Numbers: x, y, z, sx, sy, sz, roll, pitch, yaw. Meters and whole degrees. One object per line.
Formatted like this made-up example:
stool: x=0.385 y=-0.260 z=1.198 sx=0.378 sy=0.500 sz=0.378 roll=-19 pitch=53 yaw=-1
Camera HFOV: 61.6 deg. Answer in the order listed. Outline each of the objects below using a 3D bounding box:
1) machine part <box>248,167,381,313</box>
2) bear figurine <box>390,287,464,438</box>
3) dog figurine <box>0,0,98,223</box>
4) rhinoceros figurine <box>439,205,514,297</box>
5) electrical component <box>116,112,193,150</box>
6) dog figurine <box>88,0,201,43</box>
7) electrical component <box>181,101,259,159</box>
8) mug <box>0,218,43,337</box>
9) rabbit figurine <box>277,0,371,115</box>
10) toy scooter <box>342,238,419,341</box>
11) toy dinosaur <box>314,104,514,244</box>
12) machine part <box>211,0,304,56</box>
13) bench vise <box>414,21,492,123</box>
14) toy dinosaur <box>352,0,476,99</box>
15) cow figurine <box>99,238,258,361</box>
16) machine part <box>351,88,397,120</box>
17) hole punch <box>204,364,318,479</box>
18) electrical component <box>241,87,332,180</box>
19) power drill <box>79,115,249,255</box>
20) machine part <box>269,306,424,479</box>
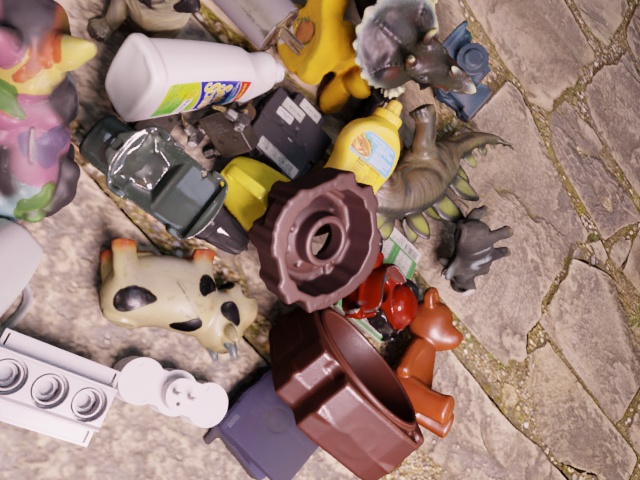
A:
machine part: x=-0.001 y=-0.002 z=0.659 sx=0.179 sy=0.056 sz=0.179 roll=-15 pitch=115 yaw=-35
bear figurine: x=0.178 y=0.184 z=0.842 sx=0.196 sy=0.132 sz=0.120 roll=-54 pitch=152 yaw=-25
dog figurine: x=-0.272 y=-0.121 z=0.500 sx=0.108 sy=0.219 sz=0.191 roll=-1 pitch=83 yaw=-33
rhinoceros figurine: x=0.254 y=0.027 z=0.893 sx=0.112 sy=0.190 sz=0.073 roll=-35 pitch=60 yaw=-13
electrical component: x=-0.205 y=-0.150 z=0.674 sx=0.094 sy=0.021 sz=0.063 roll=33 pitch=64 yaw=-28
dog figurine: x=-0.179 y=-0.311 z=0.615 sx=0.121 sy=0.191 sz=0.172 roll=4 pitch=79 yaw=-36
electrical component: x=-0.123 y=-0.136 z=0.669 sx=0.045 sy=0.102 sz=0.078 roll=-60 pitch=137 yaw=-45
mug: x=-0.322 y=0.039 z=0.528 sx=0.107 sy=0.081 sz=0.109 roll=-58 pitch=140 yaw=-30
rabbit figurine: x=0.029 y=-0.281 z=0.813 sx=0.173 sy=0.122 sz=0.162 roll=-6 pitch=79 yaw=-56
toy scooter: x=0.082 y=0.083 z=0.771 sx=0.183 sy=0.075 sz=0.135 roll=57 pitch=37 yaw=-32
toy dinosaur: x=0.169 y=-0.112 z=0.888 sx=0.471 sy=0.105 sz=0.198 roll=-34 pitch=103 yaw=-27
machine part: x=-0.112 y=-0.340 z=0.719 sx=0.243 sy=0.079 sz=0.079 roll=43 pitch=59 yaw=-8
bench vise: x=0.194 y=-0.312 z=0.911 sx=0.240 sy=0.223 sz=0.129 roll=42 pitch=103 yaw=0
toy dinosaur: x=0.099 y=-0.352 z=0.761 sx=0.192 sy=0.131 sz=0.405 roll=34 pitch=41 yaw=-64
cow figurine: x=-0.159 y=0.076 z=0.635 sx=0.195 sy=0.085 sz=0.127 roll=12 pitch=70 yaw=-37
machine part: x=0.090 y=-0.221 z=0.876 sx=0.039 sy=0.084 sz=0.139 roll=35 pitch=47 yaw=5
hole punch: x=-0.059 y=0.235 z=0.682 sx=0.142 sy=0.092 sz=0.115 roll=-42 pitch=104 yaw=-30
electrical component: x=-0.050 y=-0.145 z=0.765 sx=0.114 sy=0.058 sz=0.134 roll=45 pitch=59 yaw=-24
power drill: x=-0.154 y=-0.052 z=0.586 sx=0.232 sy=0.207 sz=0.086 roll=39 pitch=88 yaw=-16
machine part: x=0.032 y=0.182 z=0.683 sx=0.087 sy=0.201 sz=0.201 roll=-40 pitch=112 yaw=8
